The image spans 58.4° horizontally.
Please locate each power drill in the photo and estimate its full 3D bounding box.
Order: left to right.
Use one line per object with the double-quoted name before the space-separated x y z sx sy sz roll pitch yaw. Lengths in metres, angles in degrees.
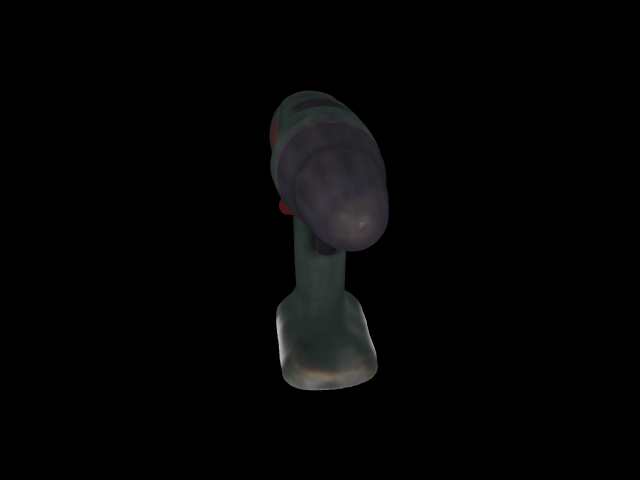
"power drill" 0.004 0.001 0.400 0.075 0.208 0.229 -5 36 -7
